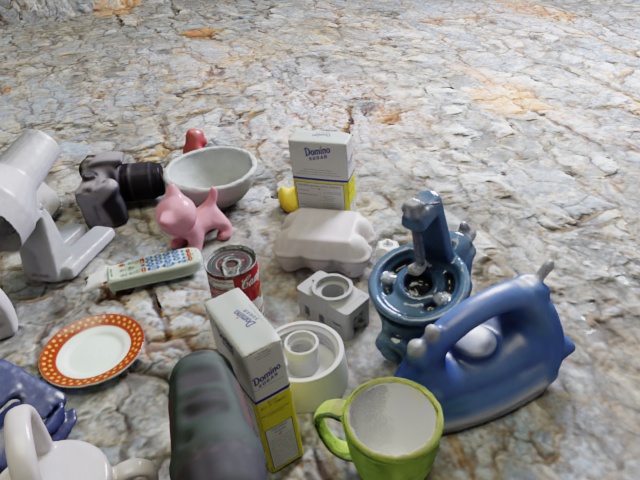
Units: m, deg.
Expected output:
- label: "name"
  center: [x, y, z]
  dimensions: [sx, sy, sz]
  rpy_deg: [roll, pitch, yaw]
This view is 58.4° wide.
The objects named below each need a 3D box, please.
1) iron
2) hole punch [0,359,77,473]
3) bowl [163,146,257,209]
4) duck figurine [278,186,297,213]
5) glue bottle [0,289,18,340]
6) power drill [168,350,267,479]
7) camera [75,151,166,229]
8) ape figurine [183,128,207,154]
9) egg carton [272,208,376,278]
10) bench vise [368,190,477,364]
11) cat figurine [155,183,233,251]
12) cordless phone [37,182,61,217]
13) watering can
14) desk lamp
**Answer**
- label: "iron"
  center: [0.163, 0.116, 0.630]
  dimensions: [0.259, 0.142, 0.118]
  rpy_deg: [-21, 38, -23]
- label: "hole punch"
  center: [-0.333, 0.192, 0.611]
  dimensions: [0.101, 0.091, 0.109]
  rpy_deg: [8, 37, 17]
- label: "bowl"
  center: [-0.192, -0.101, 1.031]
  dimensions: [0.167, 0.075, 0.167]
  rpy_deg: [-2, 35, 2]
- label: "duck figurine"
  center: [-0.023, -0.096, 0.998]
  dimensions: [0.104, 0.086, 0.077]
  rpy_deg: [-6, 35, -3]
- label: "glue bottle"
  center: [-0.456, 0.062, 0.736]
  dimensions: [0.078, 0.173, 0.037]
  rpy_deg: [-18, 37, -20]
- label: "power drill"
  center: [-0.072, 0.209, 0.460]
  dimensions: [0.076, 0.209, 0.229]
  rpy_deg: [-14, 36, -14]
- label: "camera"
  center: [-0.353, -0.102, 1.024]
  dimensions: [0.137, 0.101, 0.143]
  rpy_deg: [-8, 35, -5]
- label: "ape figurine"
  center: [-0.239, -0.176, 1.127]
  dimensions: [0.076, 0.092, 0.077]
  rpy_deg: [-31, 43, -33]
- label: "egg carton"
  center: [0.008, 0.003, 0.868]
  dimensions: [0.150, 0.069, 0.107]
  rpy_deg: [4, 36, 11]
- label: "bench vise"
  center: [0.129, 0.016, 0.707]
  dimensions: [0.121, 0.220, 0.207]
  rpy_deg: [8, 37, 17]
- label: "cat figurine"
  center: [-0.207, -0.040, 0.907]
  dimensions: [0.067, 0.118, 0.128]
  rpy_deg: [25, 44, 34]
- label: "cordless phone"
  center: [-0.525, -0.095, 0.956]
  dimensions: [0.094, 0.185, 0.147]
  rpy_deg: [1, 35, 7]
- label: "watering can"
  center: [-0.227, 0.221, 0.470]
  dimensions: [0.100, 0.194, 0.173]
  rpy_deg: [28, 46, 37]
- label: "desk lamp"
  center: [-0.427, -0.040, 0.844]
  dimensions: [0.117, 0.214, 0.203]
  rpy_deg: [7, 36, 15]
